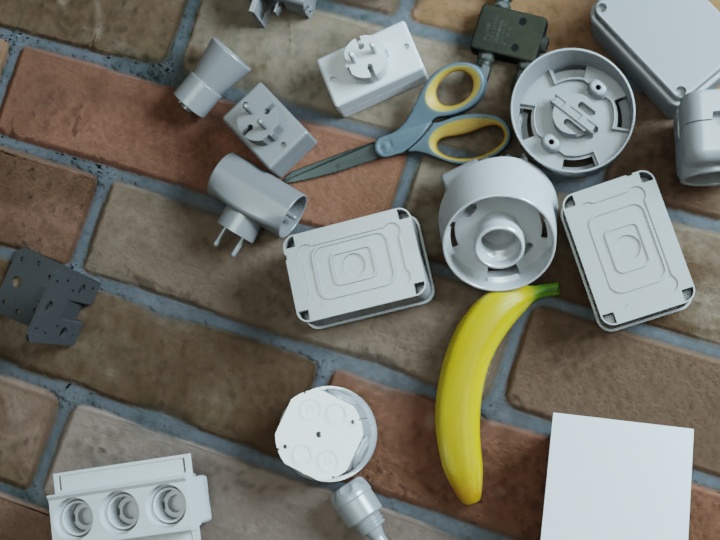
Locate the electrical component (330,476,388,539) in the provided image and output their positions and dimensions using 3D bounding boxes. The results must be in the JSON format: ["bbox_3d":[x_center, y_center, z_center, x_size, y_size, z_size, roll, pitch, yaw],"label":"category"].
[{"bbox_3d":[0.004,0.203,0.887,0.035,0.035,0.061,-35,80,5],"label":"electrical component"}]

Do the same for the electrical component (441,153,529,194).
[{"bbox_3d":[0.105,-0.075,0.902,0.078,0.040,0.040,-26,79,6],"label":"electrical component"}]

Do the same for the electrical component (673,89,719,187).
[{"bbox_3d":[0.278,-0.100,0.843,0.054,0.095,0.059,-2,82,11],"label":"electrical component"}]

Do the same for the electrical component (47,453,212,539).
[{"bbox_3d":[-0.193,0.203,0.911,0.121,0.063,0.078,-10,81,10],"label":"electrical component"}]

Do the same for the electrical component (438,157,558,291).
[{"bbox_3d":[0.113,-0.035,0.873,0.099,0.064,0.099,2,122,4],"label":"electrical component"}]

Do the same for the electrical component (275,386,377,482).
[{"bbox_3d":[-0.029,0.136,0.894,0.080,0.051,0.080,-1,82,11],"label":"electrical component"}]

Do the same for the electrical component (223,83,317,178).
[{"bbox_3d":[-0.082,-0.125,0.926,0.047,0.077,0.065,-44,77,3],"label":"electrical component"}]

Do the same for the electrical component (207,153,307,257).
[{"bbox_3d":[-0.099,-0.050,0.936,0.077,0.043,0.079,31,89,13],"label":"electrical component"}]

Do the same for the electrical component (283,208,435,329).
[{"bbox_3d":[0.000,0.000,0.904,0.113,0.057,0.078,-14,79,8],"label":"electrical component"}]

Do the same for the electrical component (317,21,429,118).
[{"bbox_3d":[0.008,-0.176,0.916,0.083,0.076,0.047,-23,79,7],"label":"electrical component"}]

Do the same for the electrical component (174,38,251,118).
[{"bbox_3d":[-0.135,-0.169,0.961,0.044,0.044,0.065,43,97,13],"label":"electrical component"}]

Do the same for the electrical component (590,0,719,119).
[{"bbox_3d":[0.251,-0.191,0.880,0.078,0.057,0.113,-40,77,4],"label":"electrical component"}]

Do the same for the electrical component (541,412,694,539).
[{"bbox_3d":[0.191,0.212,0.818,0.105,0.060,0.186,5,69,12],"label":"electrical component"}]

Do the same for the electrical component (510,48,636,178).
[{"bbox_3d":[0.175,-0.126,0.883,0.099,0.064,0.099,-1,82,11],"label":"electrical component"}]

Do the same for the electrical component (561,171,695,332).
[{"bbox_3d":[0.214,-0.014,0.864,0.078,0.057,0.113,-19,79,8],"label":"electrical component"}]

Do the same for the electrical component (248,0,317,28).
[{"bbox_3d":[-0.067,-0.257,0.958,0.064,0.042,0.081,19,87,11],"label":"electrical component"}]
